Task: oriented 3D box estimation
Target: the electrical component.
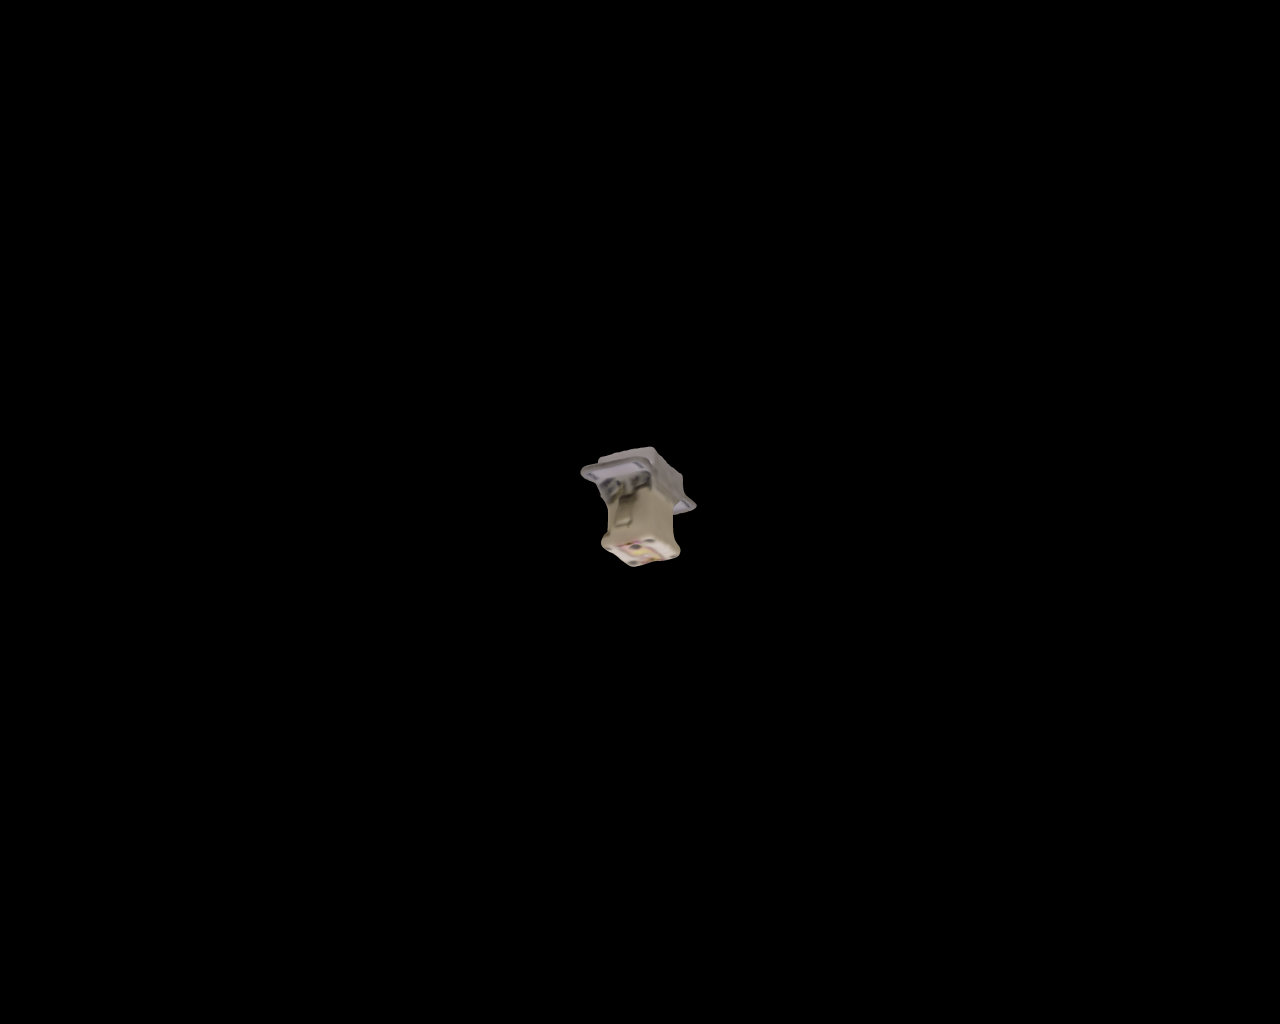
[{"bbox_3d":[0.001,-0.003,0.650,0.042,0.064,0.081,-12,-27,25],"label":"electrical component"}]
